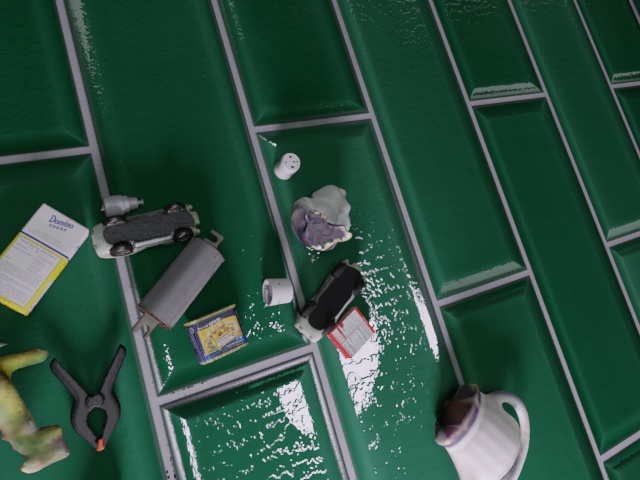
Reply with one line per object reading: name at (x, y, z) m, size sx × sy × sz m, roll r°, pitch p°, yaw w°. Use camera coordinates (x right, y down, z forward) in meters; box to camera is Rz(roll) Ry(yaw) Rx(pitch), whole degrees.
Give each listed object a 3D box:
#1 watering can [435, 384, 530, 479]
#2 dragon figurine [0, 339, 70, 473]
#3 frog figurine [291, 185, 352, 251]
watering can at (0.340, 0.468, 1.114) m, size 0.223 × 0.102 × 0.354 m, roll 41°, pitch 62°, yaw -7°
dragon figurine at (-0.577, 0.254, 0.777) m, size 0.410 × 0.121 × 0.245 m, roll 14°, pitch 77°, yaw -8°
frog figurine at (0.003, -0.058, 1.143) m, size 0.137 × 0.120 × 0.163 m, roll 15°, pitch 34°, yaw -11°
